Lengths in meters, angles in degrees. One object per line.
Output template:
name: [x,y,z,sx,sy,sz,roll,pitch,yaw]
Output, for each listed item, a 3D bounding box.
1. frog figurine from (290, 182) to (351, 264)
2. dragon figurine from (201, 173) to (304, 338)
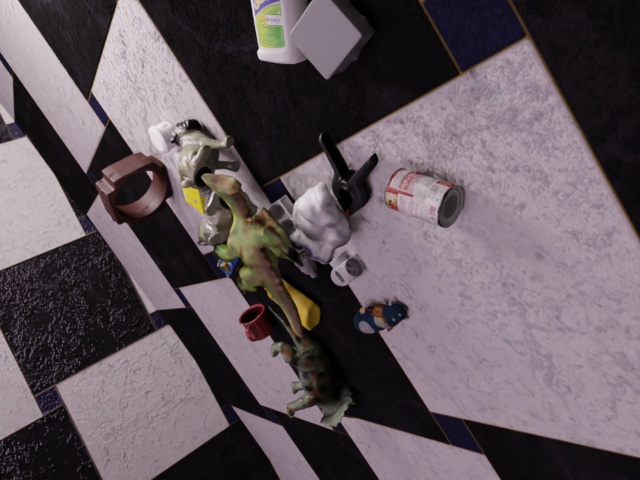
frog figurine: [0.003,-0.050,0.994,0.123,0.156,0.140,-13,40,-29]
dragon figurine: [-0.108,0.034,1.047,0.123,0.409,0.241,-38,6,-22]
